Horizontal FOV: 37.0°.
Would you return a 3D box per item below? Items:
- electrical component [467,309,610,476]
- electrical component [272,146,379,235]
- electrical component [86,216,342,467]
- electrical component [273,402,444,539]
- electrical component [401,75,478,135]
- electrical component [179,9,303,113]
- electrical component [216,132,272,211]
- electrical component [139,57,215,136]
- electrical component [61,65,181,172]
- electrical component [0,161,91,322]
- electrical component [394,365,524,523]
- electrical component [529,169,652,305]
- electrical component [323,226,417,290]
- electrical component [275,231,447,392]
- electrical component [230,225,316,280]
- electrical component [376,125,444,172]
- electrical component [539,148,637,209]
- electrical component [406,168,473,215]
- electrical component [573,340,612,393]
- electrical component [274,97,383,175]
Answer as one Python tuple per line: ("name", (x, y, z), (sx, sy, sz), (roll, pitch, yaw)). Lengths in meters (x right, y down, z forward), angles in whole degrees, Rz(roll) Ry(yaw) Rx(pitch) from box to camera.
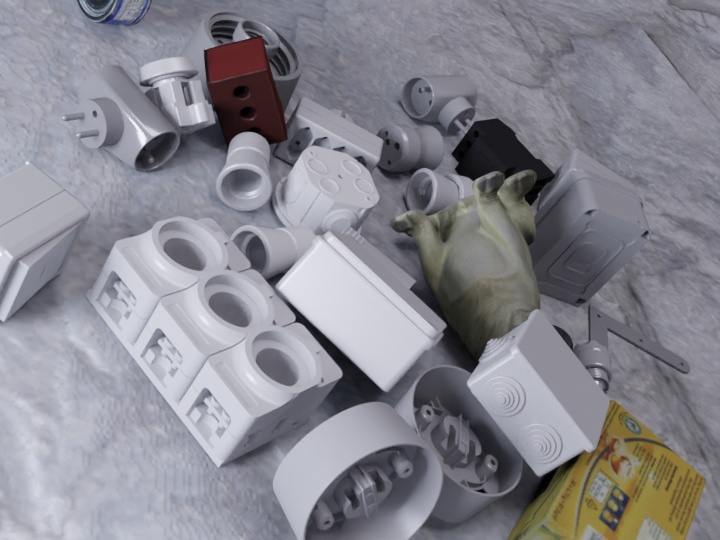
("electrical component", (0.126, 0.086, 0.759), (0.099, 0.048, 0.100), (52, 25, -1))
("electrical component", (-0.028, -0.060, 0.889), (0.080, 0.051, 0.080), (23, 37, -18))
("electrical component", (-0.094, 0.040, 0.708), (0.150, 0.061, 0.089), (48, 37, 17))
("electrical component", (-0.001, 0.130, 0.655), (0.099, 0.099, 0.064), (-5, 46, -43))
("electrical component", (0.094, -0.170, 1.126), (0.077, 0.043, 0.079), (-12, 57, -47))
("electrical component", (-0.103, -0.190, 0.969), (0.108, 0.060, 0.108), (23, 37, -18))
("electrical component", (-0.092, -0.083, 0.873), (0.044, 0.044, 0.065), (24, 32, -17))
("electrical component", (-0.150, -0.138, 0.864), (0.048, 0.066, 0.055), (-14, 91, -48))
("electrical component", (-0.190, -0.113, 0.821), (0.077, 0.044, 0.079), (48, 37, 17))
("electrical component", (-0.214, -0.019, 0.675), (0.061, 0.061, 0.096), (39, 35, 4))
("electrical component", (0.063, 0.121, 0.741), (0.099, 0.064, 0.099), (35, 24, -18))
("electrical component", (0.204, -0.030, 0.996), (0.078, 0.113, 0.057), (19, 41, -22))
("electrical component", (0.000, 0.000, 0.850), (0.081, 0.043, 0.043), (39, 35, 5))
("electrical component", (0.004, 0.028, 0.771), (0.109, 0.056, 0.109), (43, 5, 5))
("electrical component", (-0.063, -0.014, 0.818), (0.065, 0.044, 0.044), (-10, 55, -52))
("electrical component", (0.046, -0.115, 1.022), (0.055, 0.045, 0.045), (-5, 52, -43))
("electrical component", (0.244, -0.073, 1.124), (0.096, 0.061, 0.061), (32, 35, -5))
("electrical component", (0.077, -0.068, 0.992), (0.055, 0.045, 0.045), (8, 44, -35))
("electrical component", (0.199, 0.091, 0.920), (0.035, 0.035, 0.061), (25, 39, -16))
("electrical component", (-0.025, -0.119, 0.965), (0.083, 0.047, 0.075), (27, 35, -11))
